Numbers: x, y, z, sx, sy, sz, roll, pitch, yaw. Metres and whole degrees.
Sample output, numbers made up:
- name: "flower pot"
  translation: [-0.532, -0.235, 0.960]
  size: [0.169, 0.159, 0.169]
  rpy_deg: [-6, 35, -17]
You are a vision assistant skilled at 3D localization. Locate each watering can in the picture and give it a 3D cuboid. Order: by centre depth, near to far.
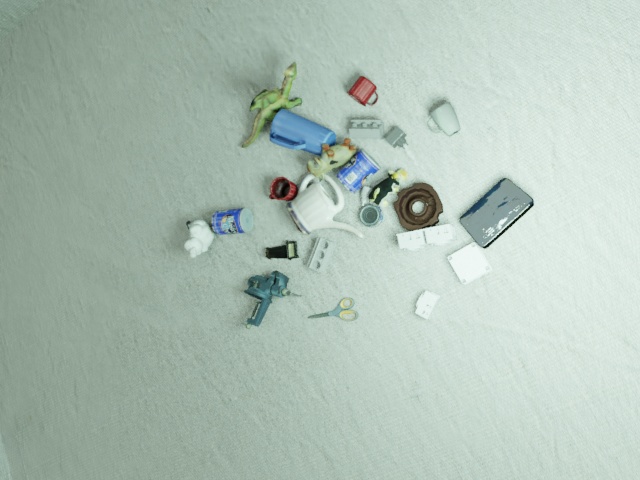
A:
- name: "watering can"
  translation: [0.006, -0.098, 1.955]
  size: [0.223, 0.103, 0.353]
  rpy_deg: [-37, 65, 14]

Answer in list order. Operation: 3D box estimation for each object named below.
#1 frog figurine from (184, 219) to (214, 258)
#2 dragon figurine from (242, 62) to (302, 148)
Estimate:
- name: "frog figurine"
  translation: [-0.500, -0.005, 2.130]
  size: [0.123, 0.163, 0.134]
  rpy_deg: [-6, 119, -7]
- name: "dragon figurine"
  translation: [-0.214, -0.528, 2.039]
  size: [0.123, 0.242, 0.408]
  rpy_deg: [45, 100, 15]
